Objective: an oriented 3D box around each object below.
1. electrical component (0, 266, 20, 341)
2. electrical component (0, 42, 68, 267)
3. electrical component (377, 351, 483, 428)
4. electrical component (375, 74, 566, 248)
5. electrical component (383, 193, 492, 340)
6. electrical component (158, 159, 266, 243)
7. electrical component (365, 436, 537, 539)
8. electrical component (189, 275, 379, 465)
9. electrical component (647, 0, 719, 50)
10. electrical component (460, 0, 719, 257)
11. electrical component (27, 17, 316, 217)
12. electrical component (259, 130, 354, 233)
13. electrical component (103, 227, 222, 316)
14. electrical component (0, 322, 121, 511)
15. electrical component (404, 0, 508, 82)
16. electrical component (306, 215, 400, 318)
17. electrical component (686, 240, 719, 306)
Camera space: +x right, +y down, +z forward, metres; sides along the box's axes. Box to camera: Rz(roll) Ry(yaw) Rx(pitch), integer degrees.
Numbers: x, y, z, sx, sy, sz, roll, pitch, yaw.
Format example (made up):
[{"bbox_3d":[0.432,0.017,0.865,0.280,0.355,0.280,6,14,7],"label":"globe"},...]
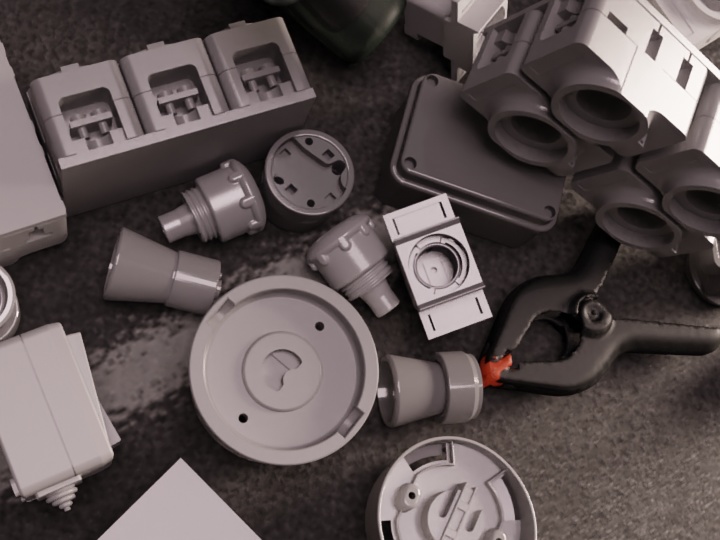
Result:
[{"bbox_3d":[-0.215,0.021,0.602,0.045,0.055,0.045,4,75,-13],"label":"electrical component"},{"bbox_3d":[-0.237,-0.077,0.619,0.089,0.061,0.150,-20,81,-18],"label":"electrical component"},{"bbox_3d":[0.042,0.073,0.659,0.055,0.045,0.045,-2,76,-15],"label":"electrical component"},{"bbox_3d":[0.075,-0.070,0.699,0.113,0.057,0.078,18,72,-9],"label":"electrical component"},{"bbox_3d":[0.047,-0.001,0.667,0.042,0.064,0.081,-19,85,-3],"label":"electrical component"},{"bbox_3d":[-0.091,-0.036,0.656,0.062,0.048,0.048,-24,82,-11],"label":"electrical component"},{"bbox_3d":[0.052,0.148,0.630,0.099,0.064,0.099,4,75,-13],"label":"electrical component"},{"bbox_3d":[-0.049,0.062,0.630,0.108,0.060,0.108,4,75,-13],"label":"electrical component"},{"bbox_3d":[0.214,-0.230,0.774,0.089,0.061,0.150,-32,85,-20],"label":"electrical component"},{"bbox_3d":[0.163,-0.080,0.639,0.186,0.105,0.060,35,66,-24],"label":"electrical component"},{"bbox_3d":[-0.114,-0.094,0.640,0.150,0.089,0.061,-19,81,-18],"label":"electrical component"},{"bbox_3d":[-0.036,-0.053,0.671,0.055,0.047,0.055,4,74,-13],"label":"electrical component"},{"bbox_3d":[-0.116,0.004,0.640,0.065,0.044,0.044,15,72,-15],"label":"electrical component"},{"bbox_3d":[-0.170,0.084,0.593,0.061,0.061,0.096,-22,81,-18],"label":"electrical component"},{"bbox_3d":[0.064,-0.170,0.717,0.064,0.081,0.042,32,68,20],"label":"electrical component"},{"bbox_3d":[0.000,0.000,0.669,0.048,0.048,0.062,-37,94,-20],"label":"electrical component"},{"bbox_3d":[0.258,-0.006,0.728,0.078,0.057,0.058,0,75,-14],"label":"electrical component"}]
